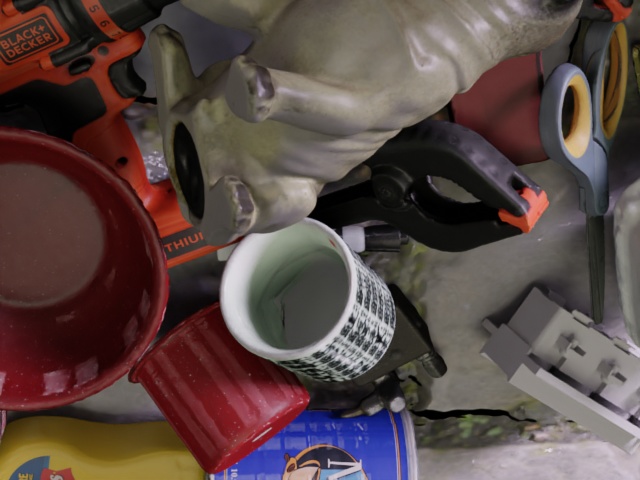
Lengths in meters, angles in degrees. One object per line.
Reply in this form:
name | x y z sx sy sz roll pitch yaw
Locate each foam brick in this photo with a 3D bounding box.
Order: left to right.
foam brick | 0.095 -0.085 0.593 0.051 0.053 0.078 -12 127 5

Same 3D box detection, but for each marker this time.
marker | -0.004 0.001 0.673 0.121 0.020 0.020 -3 128 -2

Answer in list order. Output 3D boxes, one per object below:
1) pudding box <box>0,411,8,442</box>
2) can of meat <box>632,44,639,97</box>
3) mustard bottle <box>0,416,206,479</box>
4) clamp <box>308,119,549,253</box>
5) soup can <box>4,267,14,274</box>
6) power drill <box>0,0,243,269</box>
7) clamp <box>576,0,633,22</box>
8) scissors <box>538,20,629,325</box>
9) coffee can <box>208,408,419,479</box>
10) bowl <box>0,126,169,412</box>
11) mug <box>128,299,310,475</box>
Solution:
pudding box | -0.247 0.074 0.682 0.090 0.039 0.113 3 108 -8
can of meat | 0.233 -0.076 0.608 0.084 0.057 0.102 -19 127 7
mustard bottle | -0.180 0.170 0.767 0.191 0.058 0.096 5 128 -8
clamp | 0.039 -0.044 0.592 0.172 0.039 0.120 7 134 29
soup can | -0.154 0.030 0.654 0.069 0.068 0.102 -29 125 17
power drill | -0.097 -0.076 0.585 0.184 0.057 0.187 -19 124 14
clamp | 0.078 -0.174 0.532 0.165 0.036 0.209 -34 123 22
scissors | 0.149 -0.026 0.612 0.016 0.096 0.202 17 118 36
coffee can | -0.008 0.170 0.752 0.140 0.103 0.103 0 128 -4
bowl | -0.160 0.009 0.565 0.162 0.055 0.162 -2 114 -4
mug | -0.058 0.094 0.687 0.093 0.117 0.081 -39 78 6
